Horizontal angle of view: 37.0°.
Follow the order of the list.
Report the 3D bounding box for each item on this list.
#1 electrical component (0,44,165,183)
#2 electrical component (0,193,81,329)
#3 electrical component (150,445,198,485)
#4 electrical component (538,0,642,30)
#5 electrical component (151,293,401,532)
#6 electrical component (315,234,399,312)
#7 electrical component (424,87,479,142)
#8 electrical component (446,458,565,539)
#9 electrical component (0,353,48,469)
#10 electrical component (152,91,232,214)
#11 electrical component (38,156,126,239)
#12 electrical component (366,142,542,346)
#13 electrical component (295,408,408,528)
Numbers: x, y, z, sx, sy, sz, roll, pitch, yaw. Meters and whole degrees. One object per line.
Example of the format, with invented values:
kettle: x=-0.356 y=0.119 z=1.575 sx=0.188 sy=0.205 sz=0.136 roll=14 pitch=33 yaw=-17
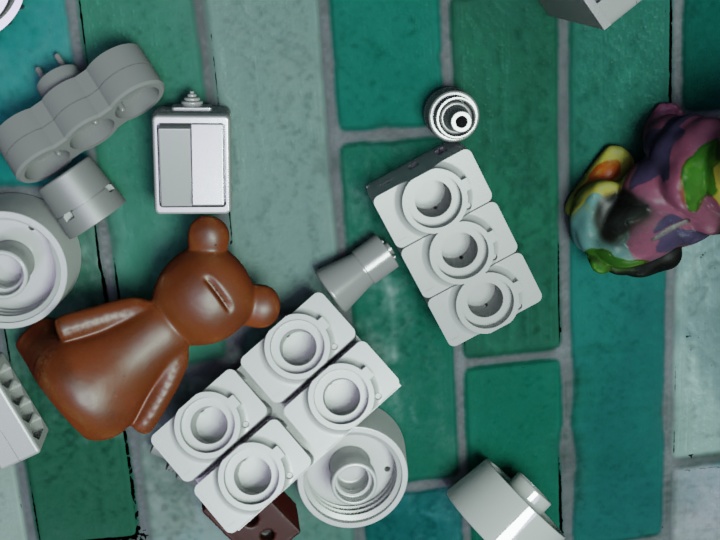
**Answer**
electrical component: x=-0.230 y=-0.137 z=0.852 sx=0.138 sy=0.052 sz=0.073 roll=-34 pitch=80 yaw=3
electrical component: x=-0.287 y=-0.004 z=0.878 sx=0.108 sy=0.060 sz=0.108 roll=-2 pitch=106 yaw=-6
electrical component: x=-0.154 y=0.165 z=0.952 sx=0.062 sy=0.043 sz=0.043 roll=23 pitch=102 yaw=-11
electrical component: x=0.163 y=-0.242 z=0.815 sx=0.062 sy=0.150 sz=0.089 roll=-38 pitch=107 yaw=6
electrical component: x=-0.069 y=0.119 z=0.904 sx=0.186 sy=0.060 sz=0.105 roll=-41 pitch=83 yaw=-5
electrical component: x=0.000 y=0.000 z=0.924 sx=0.065 sy=0.044 sz=0.044 roll=-36 pitch=107 yaw=-1
electrical component: x=0.077 y=-0.126 z=0.884 sx=0.043 sy=0.062 sz=0.043 roll=-2 pitch=106 yaw=-6
electrical component: x=0.137 y=0.218 z=0.971 sx=0.060 sy=0.108 sz=0.108 roll=-46 pitch=106 yaw=1
electrical component: x=-0.323 y=0.128 z=0.919 sx=0.076 sy=0.047 sz=0.083 roll=-25 pitch=107 yaw=1
electrical component: x=-0.135 y=-0.095 z=0.869 sx=0.062 sy=0.061 sz=0.096 roll=-1 pitch=106 yaw=-7
electrical component: x=-0.227 y=-0.060 z=0.873 sx=0.055 sy=0.055 sz=0.047 roll=-33 pitch=104 yaw=3
electrical component: x=0.081 y=-0.022 z=0.915 sx=0.089 sy=0.061 sz=0.150 roll=-28 pitch=107 yaw=2
electrical component: x=-0.008 y=0.178 z=0.964 sx=0.108 sy=0.060 sz=0.108 roll=-2 pitch=106 yaw=-6
